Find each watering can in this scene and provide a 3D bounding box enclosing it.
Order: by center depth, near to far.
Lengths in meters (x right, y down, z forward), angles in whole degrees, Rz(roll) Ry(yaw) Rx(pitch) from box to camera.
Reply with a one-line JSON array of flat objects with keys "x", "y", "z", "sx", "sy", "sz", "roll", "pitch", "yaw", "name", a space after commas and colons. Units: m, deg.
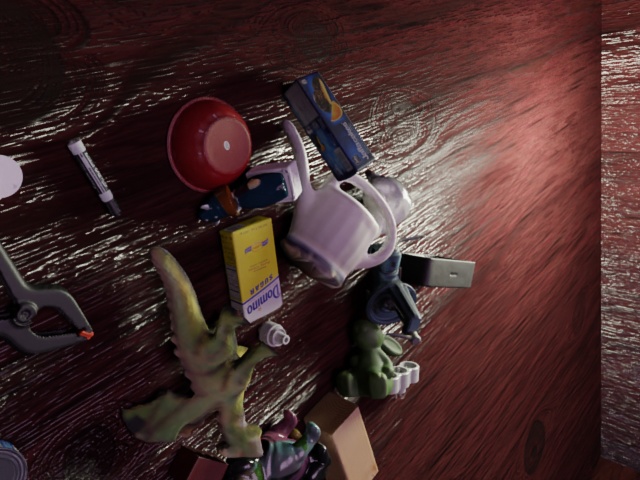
[{"x": 0.003, "y": -0.051, "z": 1.004, "sx": 0.344, "sy": 0.104, "sz": 0.226, "roll": 40, "pitch": 76, "yaw": -19, "name": "watering can"}]

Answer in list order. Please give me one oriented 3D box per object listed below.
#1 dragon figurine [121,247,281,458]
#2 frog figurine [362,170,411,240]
[{"x": -0.208, "y": 0.222, "z": 0.837, "sx": 0.246, "sy": 0.122, "sz": 0.404, "roll": -50, "pitch": 120, "yaw": -18, "name": "dragon figurine"}, {"x": 0.127, "y": -0.058, "z": 1.123, "sx": 0.134, "sy": 0.123, "sz": 0.163, "roll": 75, "pitch": 34, "yaw": -50, "name": "frog figurine"}]
